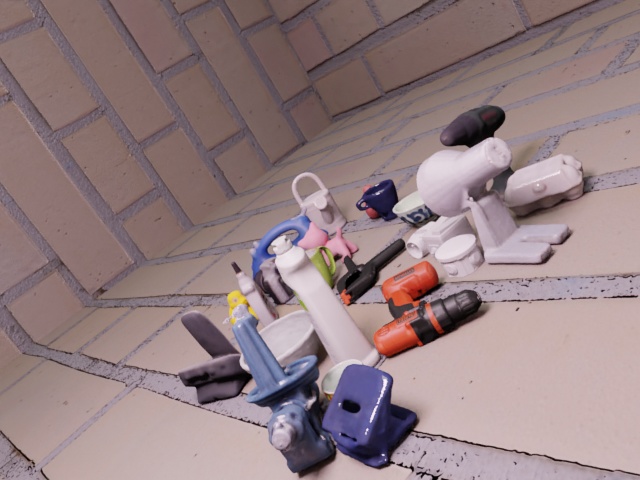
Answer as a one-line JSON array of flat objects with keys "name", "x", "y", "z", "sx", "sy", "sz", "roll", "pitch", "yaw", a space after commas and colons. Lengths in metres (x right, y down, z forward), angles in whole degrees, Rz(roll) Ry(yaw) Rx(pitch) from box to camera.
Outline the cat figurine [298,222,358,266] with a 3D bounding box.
[{"name": "cat figurine", "x": 0.013, "y": 0.005, "z": 1.447, "sx": 0.127, "sy": 0.118, "sz": 0.067, "roll": -20, "pitch": 20, "yaw": 35}]

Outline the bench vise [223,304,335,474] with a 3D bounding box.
[{"name": "bench vise", "x": -0.054, "y": 0.197, "z": 0.812, "sx": 0.121, "sy": 0.220, "sz": 0.207, "roll": -35, "pitch": 17, "yaw": -11}]

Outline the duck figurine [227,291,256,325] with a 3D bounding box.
[{"name": "duck figurine", "x": -0.197, "y": 0.164, "z": 1.412, "sx": 0.104, "sy": 0.086, "sz": 0.078, "roll": -12, "pitch": 25, "yaw": 49}]

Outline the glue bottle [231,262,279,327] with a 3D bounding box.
[{"name": "glue bottle", "x": -0.152, "y": 0.121, "z": 1.301, "sx": 0.037, "sy": 0.173, "sz": 0.078, "roll": -31, "pitch": 16, "yaw": 1}]

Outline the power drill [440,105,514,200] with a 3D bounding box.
[{"name": "power drill", "x": 0.356, "y": -0.189, "z": 1.237, "sx": 0.075, "sy": 0.209, "sz": 0.230, "roll": -14, "pitch": 23, "yaw": 45}]

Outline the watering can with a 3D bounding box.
[{"name": "watering can", "x": -0.006, "y": -0.110, "z": 1.686, "sx": 0.101, "sy": 0.194, "sz": 0.172, "roll": -39, "pitch": 18, "yaw": -25}]

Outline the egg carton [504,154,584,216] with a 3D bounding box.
[{"name": "egg carton", "x": 0.431, "y": -0.106, "z": 1.105, "sx": 0.150, "sy": 0.069, "sz": 0.107, "roll": -21, "pitch": 19, "yaw": 32}]

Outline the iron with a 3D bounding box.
[{"name": "iron", "x": -0.103, "y": 0.024, "z": 1.558, "sx": 0.258, "sy": 0.141, "sz": 0.118, "roll": -31, "pitch": 16, "yaw": 2}]

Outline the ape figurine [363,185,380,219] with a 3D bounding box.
[{"name": "ape figurine", "x": 0.152, "y": -0.112, "z": 1.590, "sx": 0.076, "sy": 0.092, "sz": 0.078, "roll": -29, "pitch": 16, "yaw": 10}]

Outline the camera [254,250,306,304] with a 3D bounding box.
[{"name": "camera", "x": -0.104, "y": 0.084, "z": 1.455, "sx": 0.143, "sy": 0.101, "sz": 0.136, "roll": -42, "pitch": 19, "yaw": -32}]

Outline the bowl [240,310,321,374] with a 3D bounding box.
[{"name": "bowl", "x": -0.060, "y": 0.207, "z": 1.057, "sx": 0.167, "sy": 0.075, "sz": 0.167, "roll": -29, "pitch": 16, "yaw": 10}]

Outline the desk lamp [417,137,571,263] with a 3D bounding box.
[{"name": "desk lamp", "x": 0.291, "y": -0.072, "z": 0.998, "sx": 0.118, "sy": 0.214, "sz": 0.202, "roll": -40, "pitch": 18, "yaw": -26}]

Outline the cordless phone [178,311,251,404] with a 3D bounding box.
[{"name": "cordless phone", "x": -0.229, "y": 0.220, "z": 1.125, "sx": 0.147, "sy": 0.185, "sz": 0.094, "roll": -23, "pitch": 18, "yaw": 27}]

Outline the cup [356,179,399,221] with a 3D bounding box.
[{"name": "cup", "x": 0.161, "y": -0.092, "z": 1.508, "sx": 0.118, "sy": 0.095, "sz": 0.091, "roll": -33, "pitch": 16, "yaw": -6}]

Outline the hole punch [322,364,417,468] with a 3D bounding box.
[{"name": "hole punch", "x": 0.056, "y": 0.228, "z": 0.755, "sx": 0.101, "sy": 0.091, "sz": 0.108, "roll": -40, "pitch": 18, "yaw": -28}]
